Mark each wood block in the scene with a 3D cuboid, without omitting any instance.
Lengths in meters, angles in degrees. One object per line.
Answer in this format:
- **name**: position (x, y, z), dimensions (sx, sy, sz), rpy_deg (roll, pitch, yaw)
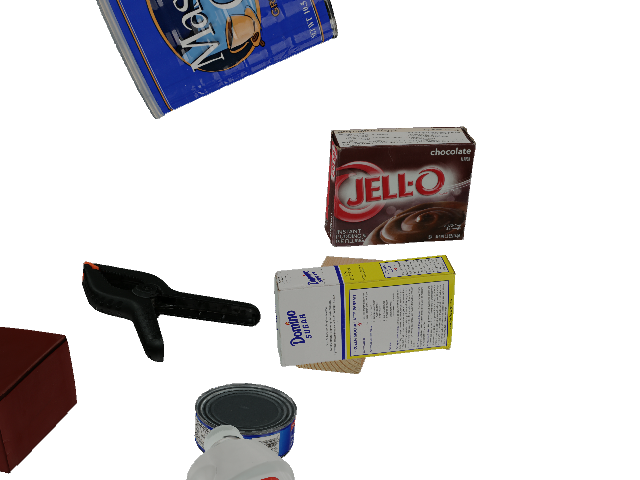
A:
- **wood block**: position (0.031, 0.100, 1.500), dimensions (0.091, 0.090, 0.206), rpy_deg (5, 20, 10)

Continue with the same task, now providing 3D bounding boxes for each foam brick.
- **foam brick**: position (-0.196, 0.097, 0.664), dimensions (0.053, 0.051, 0.078), rpy_deg (7, 29, 21)

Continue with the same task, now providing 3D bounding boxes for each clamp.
- **clamp**: position (-0.193, 0.072, 1.170), dimensions (0.210, 0.036, 0.164), rpy_deg (19, 21, 25)

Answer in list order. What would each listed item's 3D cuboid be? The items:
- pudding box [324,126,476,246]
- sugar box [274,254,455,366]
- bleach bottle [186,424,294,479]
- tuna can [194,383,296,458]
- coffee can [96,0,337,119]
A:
- **pudding box**: position (0.062, -0.044, 0.854), dimensions (0.113, 0.090, 0.039), rpy_deg (-4, 34, -10)
- **sugar box**: position (0.043, 0.070, 1.066), dimensions (0.176, 0.093, 0.048), rpy_deg (-3, 28, -5)
- **bleach bottle**: position (-0.049, 0.216, 0.718), dimensions (0.102, 0.068, 0.251), rpy_deg (-11, 32, -12)
- **tuna can**: position (-0.063, 0.155, 0.902), dimensions (0.086, 0.034, 0.086), rpy_deg (4, 19, -1)
- **coffee can**: position (-0.073, -0.159, 0.738), dimensions (0.140, 0.103, 0.103), rpy_deg (-25, 1, -2)
